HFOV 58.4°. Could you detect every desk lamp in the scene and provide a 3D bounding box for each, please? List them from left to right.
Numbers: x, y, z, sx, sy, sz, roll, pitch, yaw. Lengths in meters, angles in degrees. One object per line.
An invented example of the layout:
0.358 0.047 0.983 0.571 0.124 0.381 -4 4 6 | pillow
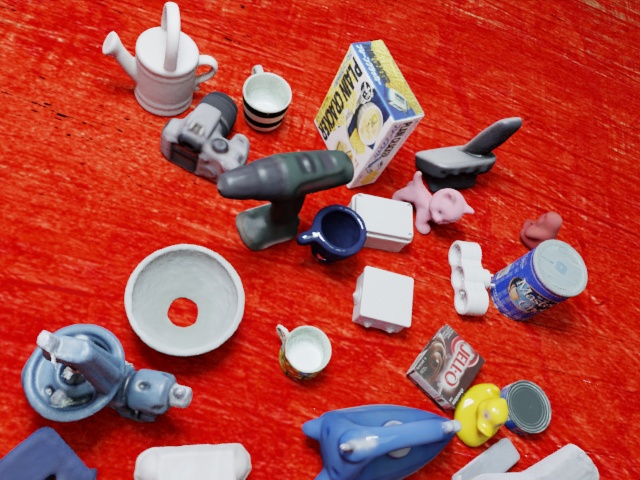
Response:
0.269 0.353 0.795 0.204 0.213 0.118 -25 75 -28 | desk lamp

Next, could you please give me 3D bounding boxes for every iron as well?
0.113 0.282 0.816 0.259 0.141 0.118 -5 67 -21 | iron

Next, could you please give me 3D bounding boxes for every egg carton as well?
-0.163 0.322 0.741 0.150 0.069 0.107 3 65 -18 | egg carton

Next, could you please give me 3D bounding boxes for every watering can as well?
-0.257 -0.298 0.935 0.173 0.194 0.101 -21 73 -27 | watering can

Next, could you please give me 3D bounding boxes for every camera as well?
-0.175 -0.183 0.963 0.143 0.100 0.137 27 59 -5 | camera

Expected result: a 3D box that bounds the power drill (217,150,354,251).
-0.064 -0.064 0.882 0.230 0.208 0.075 -21 73 -27 | power drill

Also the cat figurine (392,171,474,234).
0.208 -0.071 1.035 0.128 0.117 0.067 47 60 6 | cat figurine

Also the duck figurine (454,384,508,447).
0.266 0.272 0.908 0.077 0.086 0.105 36 59 0 | duck figurine

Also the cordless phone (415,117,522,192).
0.277 -0.175 1.070 0.148 0.185 0.094 -14 71 -25 | cordless phone

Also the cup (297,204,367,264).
0.009 0.003 0.941 0.118 0.095 0.091 -13 70 -24 | cup

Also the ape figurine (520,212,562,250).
0.432 -0.023 1.106 0.078 0.092 0.076 -10 69 -23 | ape figurine

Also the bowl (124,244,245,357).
-0.198 0.096 0.835 0.168 0.074 0.167 8 63 -16 | bowl

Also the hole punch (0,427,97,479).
-0.334 0.291 0.683 0.101 0.091 0.109 44 59 5 | hole punch

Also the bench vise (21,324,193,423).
-0.260 0.154 0.701 0.208 0.219 0.121 0 65 -19 | bench vise
